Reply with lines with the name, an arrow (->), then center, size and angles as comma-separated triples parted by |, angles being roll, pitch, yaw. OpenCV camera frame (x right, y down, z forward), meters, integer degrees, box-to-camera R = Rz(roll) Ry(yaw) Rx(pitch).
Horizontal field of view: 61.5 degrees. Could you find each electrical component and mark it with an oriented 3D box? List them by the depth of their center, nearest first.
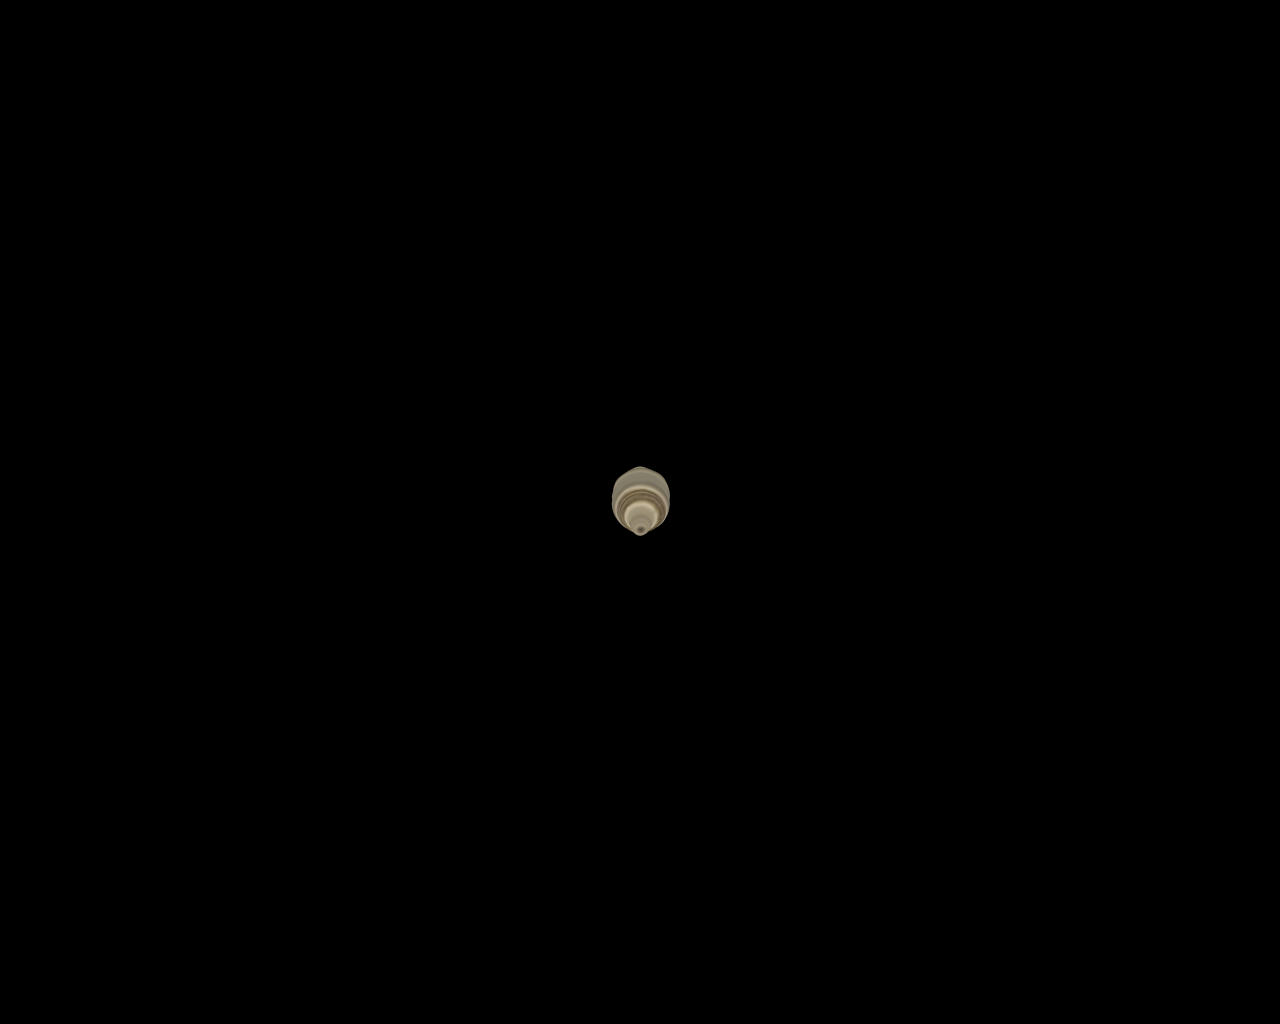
electrical component -> 0.001, -0.003, 0.650 | 0.035, 0.035, 0.061 | 0, 25, 0
